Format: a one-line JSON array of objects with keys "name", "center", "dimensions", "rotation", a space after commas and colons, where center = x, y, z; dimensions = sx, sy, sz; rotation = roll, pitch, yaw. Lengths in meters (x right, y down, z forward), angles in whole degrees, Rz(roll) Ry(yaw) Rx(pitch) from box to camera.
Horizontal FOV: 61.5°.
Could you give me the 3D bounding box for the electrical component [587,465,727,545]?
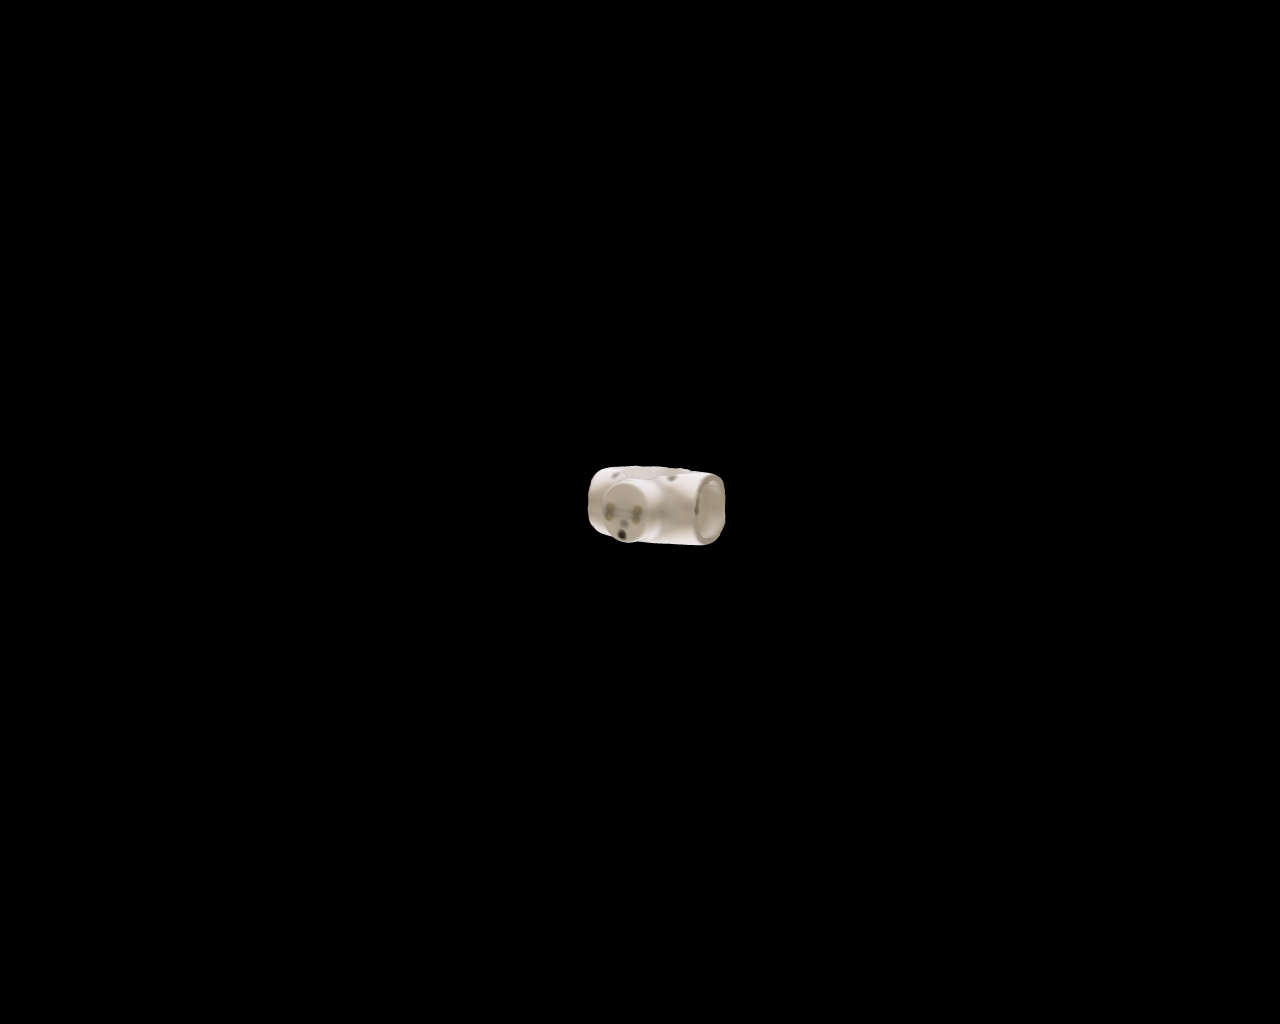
[{"name": "electrical component", "center": [0.001, -0.003, 0.650], "dimensions": [0.077, 0.044, 0.079], "rotation": [6, 11, 32]}]
